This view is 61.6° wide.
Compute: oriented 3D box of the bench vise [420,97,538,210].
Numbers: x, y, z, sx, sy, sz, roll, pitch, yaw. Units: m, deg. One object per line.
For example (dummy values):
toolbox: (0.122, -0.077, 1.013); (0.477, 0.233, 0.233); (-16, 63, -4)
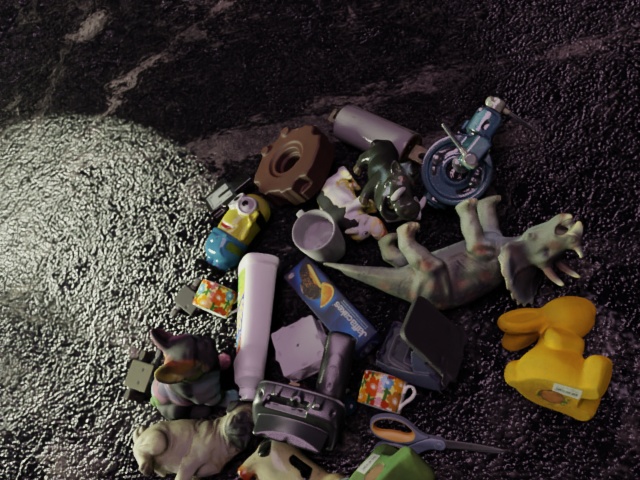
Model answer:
bench vise: (0.255, -0.147, 0.903); (0.129, 0.240, 0.223); (44, 100, 3)

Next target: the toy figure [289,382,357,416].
toy figure: (-0.017, 0.275, 0.898); (0.155, 0.058, 0.064); (-3, 95, 17)

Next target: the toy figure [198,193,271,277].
toy figure: (-0.169, -0.012, 1.073); (0.082, 0.089, 0.180); (28, 87, 14)

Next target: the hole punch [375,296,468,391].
hole punch: (0.160, 0.171, 0.847); (0.116, 0.142, 0.092); (40, 126, -1)

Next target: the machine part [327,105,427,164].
machine part: (0.111, -0.203, 1.059); (0.243, 0.079, 0.079); (31, 80, 28)

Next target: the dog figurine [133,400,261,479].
dog figurine: (-0.203, 0.324, 0.911); (0.172, 0.121, 0.190); (41, 78, 6)

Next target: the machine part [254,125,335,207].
machine part: (-0.054, -0.150, 1.078); (0.179, 0.056, 0.179); (-22, 50, 29)

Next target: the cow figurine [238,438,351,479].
cow figurine: (-0.022, 0.379, 0.837); (0.195, 0.085, 0.127); (36, 88, 30)

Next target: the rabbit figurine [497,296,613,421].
rabbit figurine: (0.351, 0.158, 0.801); (0.163, 0.121, 0.173); (10, 57, 34)

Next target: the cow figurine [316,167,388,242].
cow figurine: (0.056, -0.050, 1.014); (0.098, 0.068, 0.167); (-36, 56, 8)

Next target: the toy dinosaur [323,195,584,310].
toy dinosaur: (0.218, 0.047, 0.884); (0.405, 0.131, 0.192); (-23, 79, 22)

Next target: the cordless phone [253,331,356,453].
cordless phone: (-0.023, 0.225, 0.843); (0.147, 0.088, 0.184); (12, 79, 13)

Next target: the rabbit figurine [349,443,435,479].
rabbit figurine: (0.117, 0.394, 0.739); (0.159, 0.121, 0.170); (-38, 90, -34)

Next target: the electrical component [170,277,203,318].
electrical component: (-0.257, 0.123, 1.074); (0.063, 0.021, 0.094); (32, 80, 29)

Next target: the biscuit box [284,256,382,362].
biscuit box: (0.023, 0.120, 0.951); (0.063, 0.059, 0.203); (-43, 60, -3)

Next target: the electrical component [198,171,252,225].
electrical component: (-0.190, -0.093, 1.134); (0.119, 0.047, 0.075); (-41, 60, -2)

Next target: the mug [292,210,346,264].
mug: (-0.002, -0.003, 0.991); (0.081, 0.107, 0.110); (-44, 56, -4)

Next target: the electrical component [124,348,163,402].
electrical component: (-0.333, 0.256, 1.023); (0.078, 0.045, 0.102); (0, 67, 29)

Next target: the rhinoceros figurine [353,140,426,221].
rhinoceros figurine: (0.126, -0.101, 0.943); (0.112, 0.073, 0.190); (-46, 36, 29)

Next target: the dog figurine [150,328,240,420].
dog figurine: (-0.240, 0.225, 0.908); (0.192, 0.219, 0.108); (-20, 58, 10)
